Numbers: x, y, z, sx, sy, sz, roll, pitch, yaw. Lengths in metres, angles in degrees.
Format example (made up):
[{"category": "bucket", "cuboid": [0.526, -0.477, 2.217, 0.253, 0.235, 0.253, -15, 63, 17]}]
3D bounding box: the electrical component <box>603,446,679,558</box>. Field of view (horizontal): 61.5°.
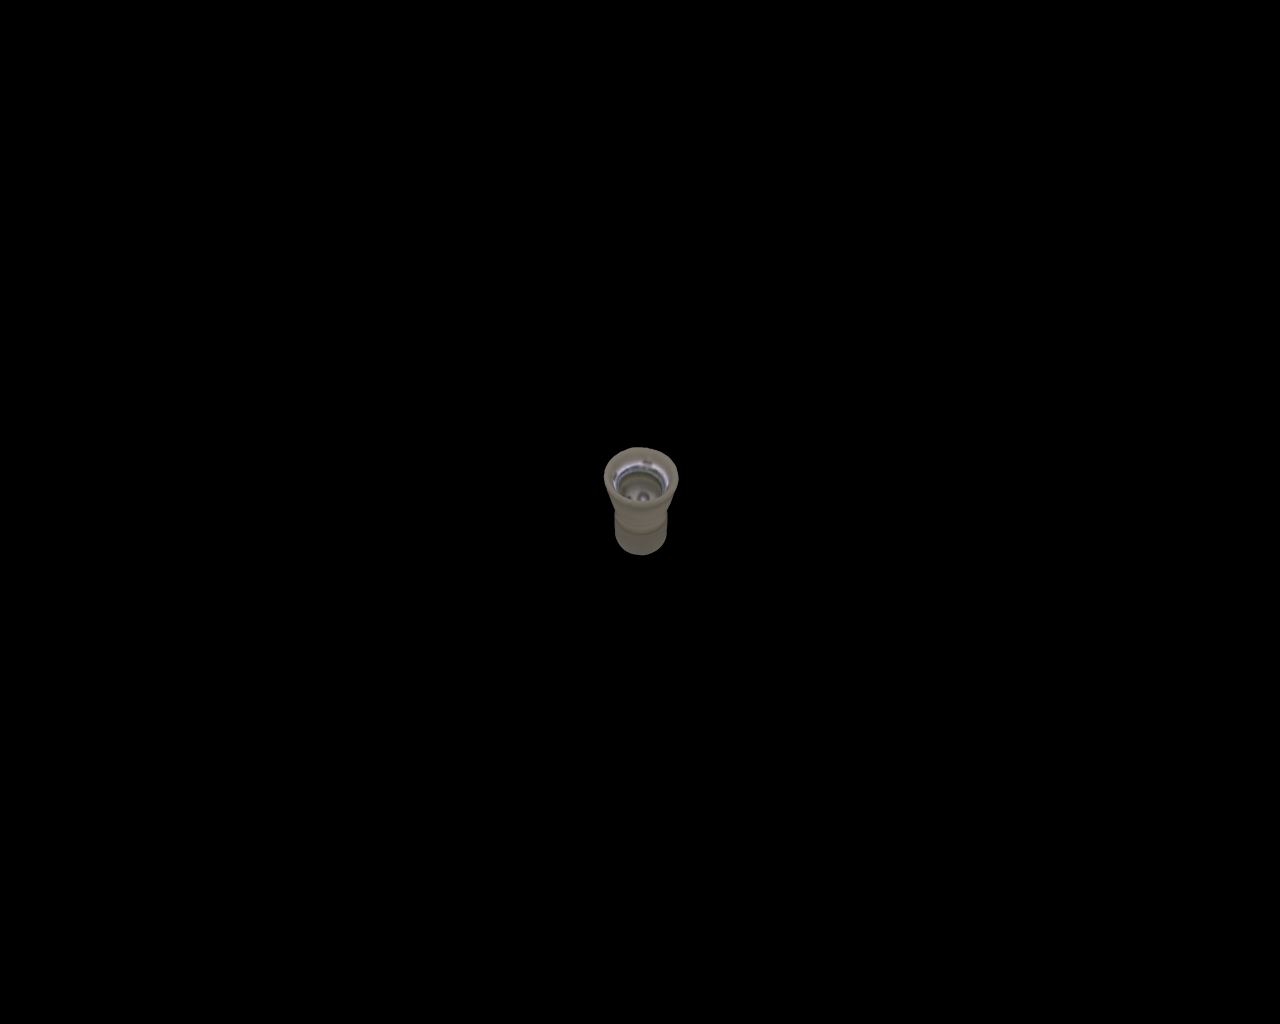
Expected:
[{"category": "electrical component", "cuboid": [0.001, -0.003, 0.650, 0.044, 0.044, 0.065, 0, -37, 0]}]
